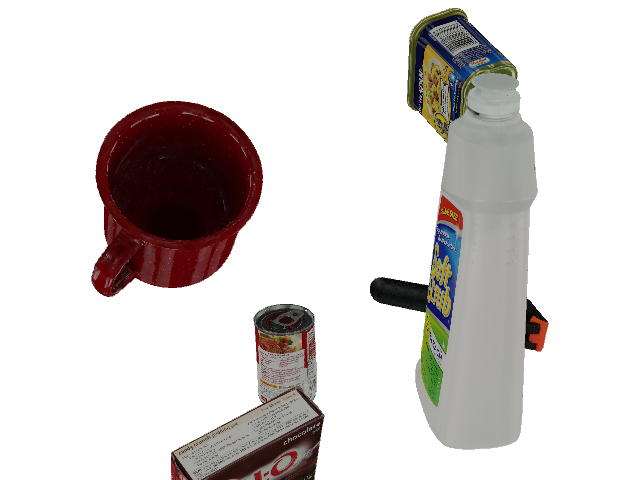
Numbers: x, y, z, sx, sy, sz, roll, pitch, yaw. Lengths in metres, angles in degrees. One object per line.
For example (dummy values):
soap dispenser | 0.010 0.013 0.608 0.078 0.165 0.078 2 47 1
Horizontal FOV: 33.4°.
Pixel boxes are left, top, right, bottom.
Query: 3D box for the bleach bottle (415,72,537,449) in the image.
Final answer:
bleach bottle | 0.103 0.011 0.698 0.068 0.251 0.102 -3 30 -4

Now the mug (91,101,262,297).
mug | -0.092 -0.013 0.625 0.093 0.117 0.082 33 -26 3

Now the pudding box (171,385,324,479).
pudding box | -0.054 0.166 0.781 0.113 0.090 0.039 -27 55 -28

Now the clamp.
clamp | 0.147 0.055 1.027 0.172 0.039 0.120 23 36 28

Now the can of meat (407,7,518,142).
can of meat | 0.120 -0.131 0.908 0.057 0.102 0.084 -21 50 -17

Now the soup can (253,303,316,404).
soup can | -0.039 0.132 1.205 0.068 0.102 0.068 -1 25 0
